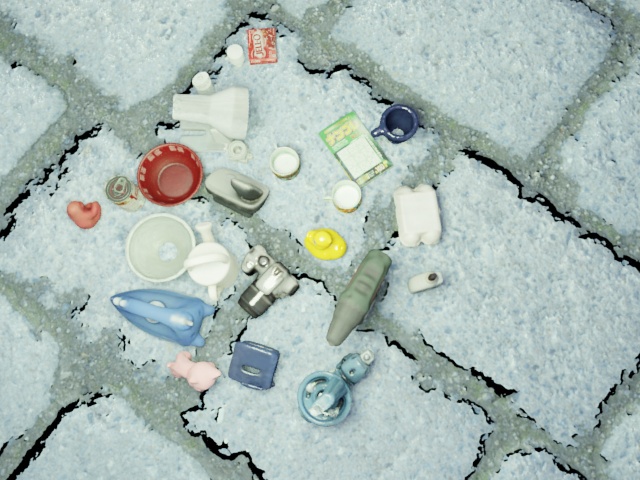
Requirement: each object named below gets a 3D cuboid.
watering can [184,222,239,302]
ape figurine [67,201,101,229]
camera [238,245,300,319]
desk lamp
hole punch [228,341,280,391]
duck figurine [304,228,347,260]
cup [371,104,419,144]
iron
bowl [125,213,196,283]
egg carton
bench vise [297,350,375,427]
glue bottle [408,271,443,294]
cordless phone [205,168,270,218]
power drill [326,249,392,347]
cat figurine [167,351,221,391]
[{"bbox_3d":[-0.252,0.049,1.297,0.101,0.194,0.173,-31,80,-4],"label":"watering can"},{"bbox_3d":[-0.574,-0.069,1.376,0.077,0.092,0.076,7,80,3],"label":"ape figurine"},{"bbox_3d":[-0.139,0.103,1.332,0.143,0.101,0.137,41,83,8],"label":"camera"},{"bbox_3d":[-0.253,-0.282,1.347,0.203,0.213,0.118,-1,79,1],"label":"desk lamp"},{"bbox_3d":[-0.149,0.287,1.303,0.108,0.091,0.101,16,80,4],"label":"hole punch"},{"bbox_3d":[0.012,0.005,1.354,0.104,0.086,0.077,19,81,5],"label":"duck figurine"},{"bbox_3d":[0.177,-0.266,1.396,0.118,0.095,0.091,-23,80,-3],"label":"cup"},{"bbox_3d":[-0.382,0.163,1.305,0.258,0.141,0.119,15,80,4],"label":"iron"},{"bbox_3d":[-0.371,0.023,1.364,0.167,0.075,0.167,0,80,1],"label":"bowl"},{"bbox_3d":[0.235,-0.059,1.370,0.107,0.069,0.150,-8,80,0],"label":"egg carton"},{"bbox_3d":[0.027,0.310,1.230,0.121,0.220,0.207,29,82,6],"label":"bench vise"},{"bbox_3d":[0.244,0.091,1.289,0.078,0.173,0.037,-13,79,-1],"label":"glue bottle"},{"bbox_3d":[-0.201,-0.129,1.332,0.147,0.185,0.094,22,81,5],"label":"cordless phone"},{"bbox_3d":[0.082,0.134,1.267,0.075,0.208,0.230,28,81,6],"label":"power drill"},{"bbox_3d":[-0.284,0.299,1.290,0.127,0.118,0.067,19,81,5],"label":"cat figurine"}]
